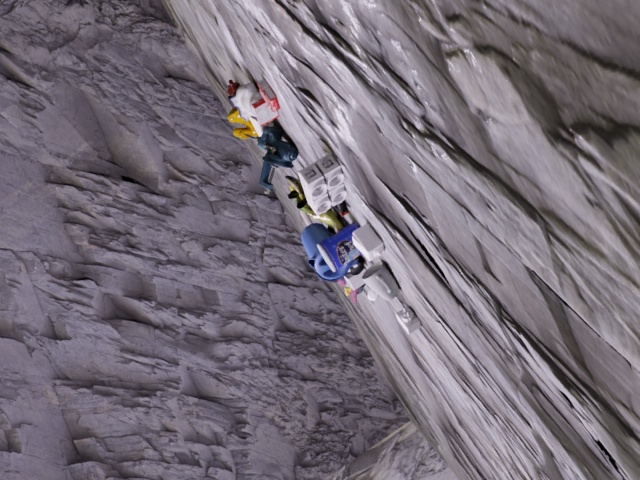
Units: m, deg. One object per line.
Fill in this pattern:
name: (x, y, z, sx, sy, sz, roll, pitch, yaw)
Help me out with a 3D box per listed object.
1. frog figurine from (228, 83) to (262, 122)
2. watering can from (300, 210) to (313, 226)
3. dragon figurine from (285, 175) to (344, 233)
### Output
frog figurine: (-0.237, -0.510, 1.888, 0.159, 0.125, 0.135, -3, 115, 41)
watering can: (0.012, 0.027, 2.329, 0.342, 0.104, 0.227, 62, 172, -27)
dragon figurine: (0.006, -0.094, 1.863, 0.238, 0.122, 0.417, 53, 179, -33)
